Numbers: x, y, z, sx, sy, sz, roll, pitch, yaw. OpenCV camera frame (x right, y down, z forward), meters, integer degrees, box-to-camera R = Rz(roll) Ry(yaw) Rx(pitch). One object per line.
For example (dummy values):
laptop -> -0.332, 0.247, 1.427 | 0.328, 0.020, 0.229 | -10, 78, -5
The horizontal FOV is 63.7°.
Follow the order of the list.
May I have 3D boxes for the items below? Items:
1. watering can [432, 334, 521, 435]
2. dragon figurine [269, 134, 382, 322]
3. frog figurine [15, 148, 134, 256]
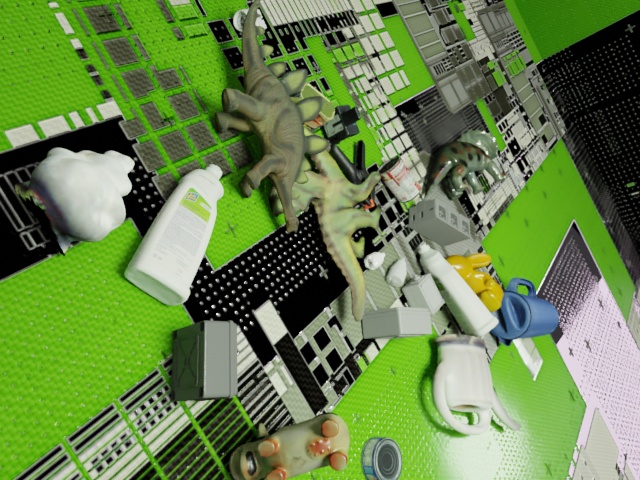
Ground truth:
watering can -> 0.367, 0.344, 1.222 | 0.345, 0.103, 0.229 | 23, 57, -39
dragon figurine -> 0.003, -0.054, 1.066 | 0.242, 0.120, 0.419 | 16, 59, -20
frog figurine -> -0.322, -0.074, 0.727 | 0.138, 0.120, 0.162 | 46, 56, 5
